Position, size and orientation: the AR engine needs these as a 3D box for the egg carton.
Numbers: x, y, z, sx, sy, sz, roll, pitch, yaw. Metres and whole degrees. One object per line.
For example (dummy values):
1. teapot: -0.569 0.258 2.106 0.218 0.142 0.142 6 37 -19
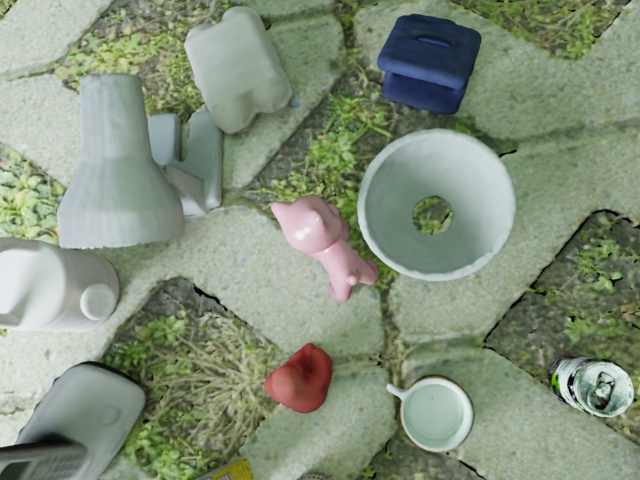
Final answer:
1. egg carton: -0.101 -0.209 0.704 0.107 0.069 0.150 -26 78 4

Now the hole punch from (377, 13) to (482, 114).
1. hole punch: 0.124 -0.213 0.659 0.108 0.091 0.101 17 84 11

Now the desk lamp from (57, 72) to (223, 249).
1. desk lamp: -0.191 -0.077 0.623 0.117 0.214 0.203 -2 80 9

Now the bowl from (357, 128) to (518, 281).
1. bowl: 0.128 -0.034 0.638 0.167 0.075 0.167 -1 81 9

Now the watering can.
1. watering can: -0.306 0.049 0.630 0.172 0.194 0.101 -10 79 7

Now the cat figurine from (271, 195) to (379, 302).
1. cat figurine: 0.006 0.002 0.629 0.067 0.118 0.127 -37 77 2

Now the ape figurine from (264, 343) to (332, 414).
1. ape figurine: -0.026 0.153 0.622 0.077 0.092 0.076 -11 79 7

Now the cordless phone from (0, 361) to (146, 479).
1. cordless phone: -0.282 0.204 0.606 0.094 0.185 0.148 29 86 13
